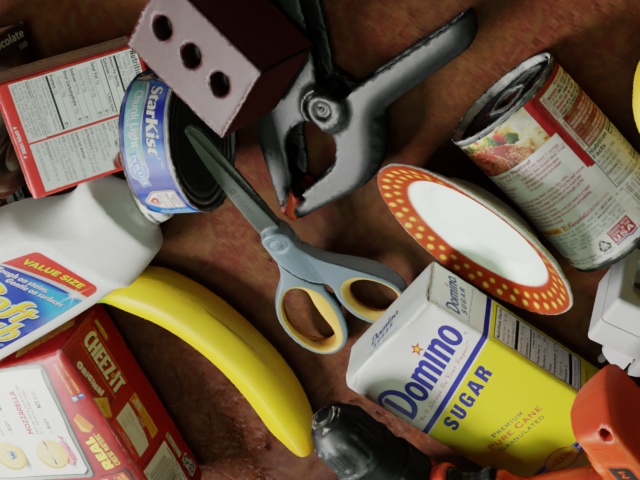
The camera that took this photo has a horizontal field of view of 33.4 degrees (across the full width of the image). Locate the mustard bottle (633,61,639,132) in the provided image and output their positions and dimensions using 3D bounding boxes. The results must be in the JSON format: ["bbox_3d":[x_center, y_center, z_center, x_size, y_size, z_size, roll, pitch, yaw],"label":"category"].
[{"bbox_3d":[0.205,-0.085,0.525,0.096,0.058,0.192,2,121,12],"label":"mustard bottle"}]

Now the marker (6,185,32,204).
[{"bbox_3d":[-0.196,-0.012,0.720,0.020,0.020,0.121,-5,119,20],"label":"marker"}]

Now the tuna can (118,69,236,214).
[{"bbox_3d":[-0.081,-0.058,0.616,0.034,0.086,0.086,-2,120,21],"label":"tuna can"}]

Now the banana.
[{"bbox_3d":[-0.069,0.074,0.726,0.197,0.037,0.070,38,140,-6],"label":"banana"}]

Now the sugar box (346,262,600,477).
[{"bbox_3d":[0.113,0.097,0.663,0.176,0.048,0.093,30,126,-12],"label":"sugar box"}]

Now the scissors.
[{"bbox_3d":[-0.004,0.001,0.640,0.096,0.016,0.201,-8,135,12],"label":"scissors"}]

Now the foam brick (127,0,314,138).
[{"bbox_3d":[-0.054,-0.105,0.571,0.078,0.051,0.053,44,132,9],"label":"foam brick"}]

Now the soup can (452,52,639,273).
[{"bbox_3d":[0.130,-0.041,0.571,0.102,0.068,0.069,45,123,-12],"label":"soup can"}]

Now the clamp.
[{"bbox_3d":[0.001,-0.089,0.600,0.120,0.039,0.172,39,127,10],"label":"clamp"}]

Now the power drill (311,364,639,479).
[{"bbox_3d":[0.110,0.137,0.629,0.188,0.057,0.184,-28,120,36],"label":"power drill"}]

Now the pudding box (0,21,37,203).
[{"bbox_3d":[-0.209,-0.067,0.633,0.039,0.113,0.090,3,122,28],"label":"pudding box"}]

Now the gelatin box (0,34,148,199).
[{"bbox_3d":[-0.140,-0.074,0.634,0.089,0.030,0.073,-20,119,-13],"label":"gelatin box"}]

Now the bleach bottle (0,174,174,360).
[{"bbox_3d":[-0.203,0.019,0.688,0.251,0.068,0.102,-28,125,16],"label":"bleach bottle"}]

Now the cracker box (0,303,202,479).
[{"bbox_3d":[-0.217,0.149,0.796,0.214,0.072,0.164,-16,113,27],"label":"cracker box"}]
